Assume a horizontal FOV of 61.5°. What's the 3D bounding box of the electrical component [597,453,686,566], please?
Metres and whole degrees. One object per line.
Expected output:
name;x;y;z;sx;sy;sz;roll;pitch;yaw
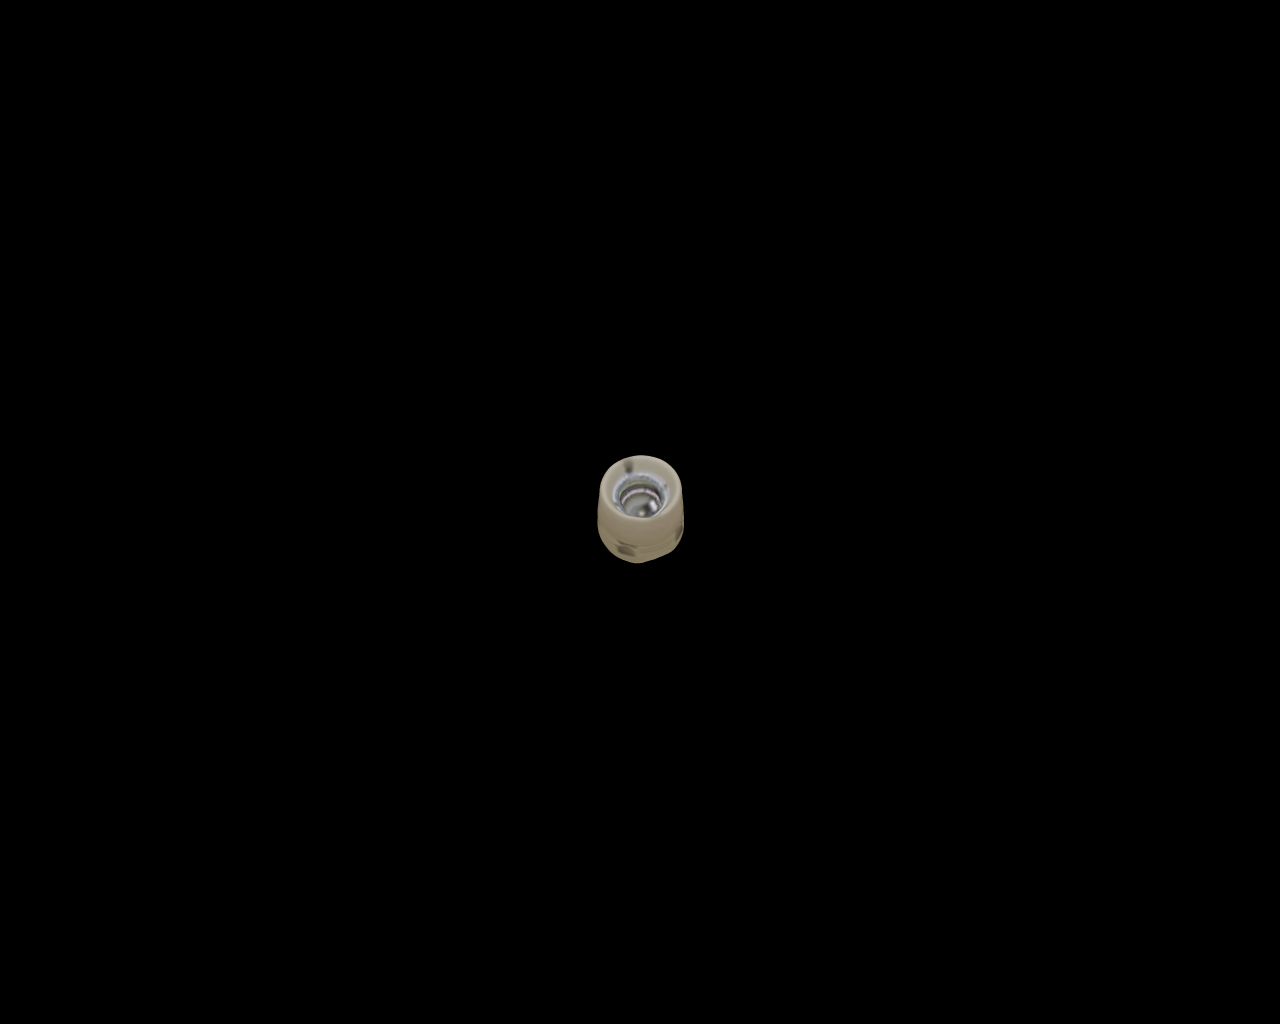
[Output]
electrical component;0.001;-0.003;0.650;0.055;0.055;0.047;0;-32;0
